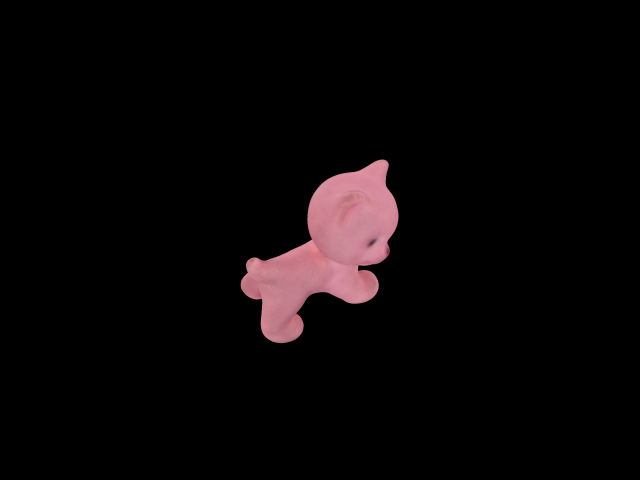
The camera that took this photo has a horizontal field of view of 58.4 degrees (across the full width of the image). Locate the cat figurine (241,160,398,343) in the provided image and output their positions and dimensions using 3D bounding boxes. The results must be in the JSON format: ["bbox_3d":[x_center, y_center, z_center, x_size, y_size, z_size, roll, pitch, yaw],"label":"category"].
[{"bbox_3d":[0.004,0.001,0.400,0.128,0.118,0.067,-28,62,-16],"label":"cat figurine"}]
